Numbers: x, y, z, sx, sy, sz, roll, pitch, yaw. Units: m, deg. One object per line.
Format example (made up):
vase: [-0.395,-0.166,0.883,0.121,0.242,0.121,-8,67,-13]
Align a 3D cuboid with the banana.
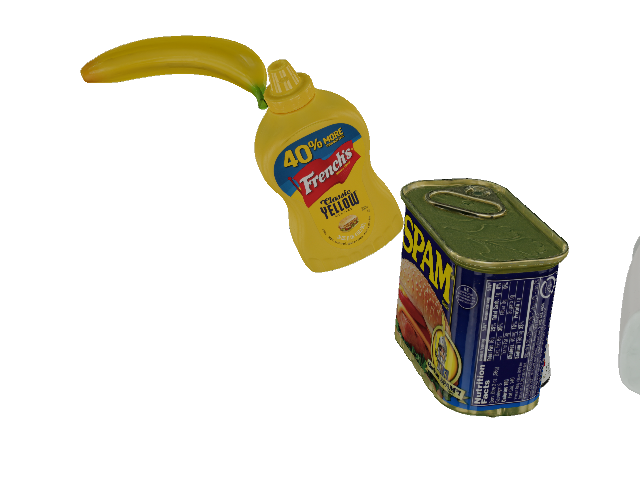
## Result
banana: [-0.131,-0.168,1.018,0.198,0.037,0.069,9,45,18]

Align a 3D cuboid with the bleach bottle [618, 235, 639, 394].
bleach bottle: [0.270,0.037,0.760,0.103,0.068,0.250,9,21,17]

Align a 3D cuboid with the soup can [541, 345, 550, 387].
soup can: [0.181,0.085,1.011,0.068,0.102,0.068,-8,21,3]

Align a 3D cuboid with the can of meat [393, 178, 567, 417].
can of meat: [0.074,0.026,0.525,0.057,0.084,0.102,-4,25,-14]

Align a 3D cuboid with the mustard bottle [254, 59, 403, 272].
mustard bottle: [-0.002,-0.067,0.895,0.096,0.191,0.058,-25,35,-1]
